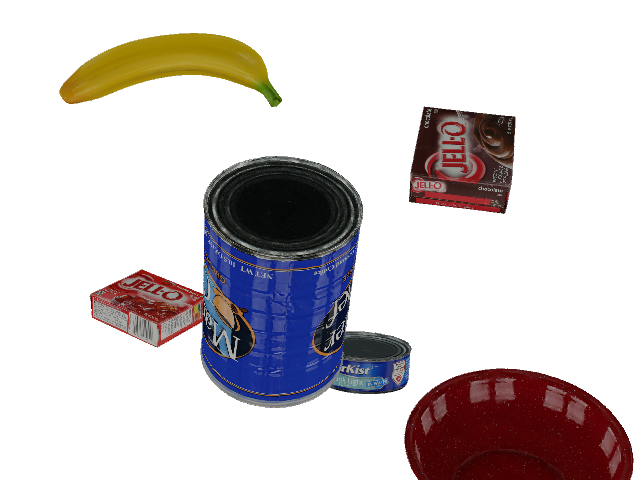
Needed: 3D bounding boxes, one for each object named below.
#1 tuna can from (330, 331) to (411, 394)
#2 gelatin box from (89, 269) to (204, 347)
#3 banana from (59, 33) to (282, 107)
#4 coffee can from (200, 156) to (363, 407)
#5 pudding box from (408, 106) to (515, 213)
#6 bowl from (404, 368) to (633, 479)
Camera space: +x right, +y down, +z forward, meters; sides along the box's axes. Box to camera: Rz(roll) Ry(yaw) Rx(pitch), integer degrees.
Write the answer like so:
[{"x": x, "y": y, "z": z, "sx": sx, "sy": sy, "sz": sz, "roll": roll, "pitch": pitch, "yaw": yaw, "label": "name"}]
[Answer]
[{"x": 0.038, "y": 0.109, "z": 0.961, "sx": 0.086, "sy": 0.034, "sz": 0.086, "roll": 3, "pitch": 11, "yaw": -1, "label": "tuna can"}, {"x": -0.165, "y": 0.063, "z": 1.028, "sx": 0.089, "sy": 0.030, "sz": 0.073, "roll": 20, "pitch": 29, "yaw": 29, "label": "gelatin box"}, {"x": -0.134, "y": -0.156, "z": 0.964, "sx": 0.197, "sy": 0.069, "sz": 0.037, "roll": -1, "pitch": -33, "yaw": -4, "label": "banana"}, {"x": -0.029, "y": 0.029, "z": 0.722, "sx": 0.102, "sy": 0.140, "sz": 0.103, "roll": 4, "pitch": 41, "yaw": -3, "label": "coffee can"}, {"x": 0.132, "y": -0.076, "z": 0.993, "sx": 0.090, "sy": 0.039, "sz": 0.113, "roll": 8, "pitch": 40, "yaw": 7, "label": "pudding box"}, {"x": 0.141, "y": 0.166, "z": 0.778, "sx": 0.162, "sy": 0.055, "sz": 0.162, "roll": -1, "pitch": 35, "yaw": 0, "label": "bowl"}]
